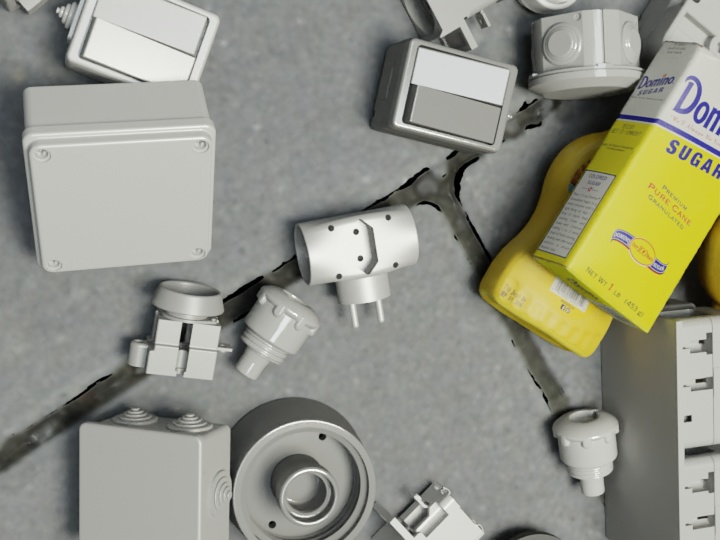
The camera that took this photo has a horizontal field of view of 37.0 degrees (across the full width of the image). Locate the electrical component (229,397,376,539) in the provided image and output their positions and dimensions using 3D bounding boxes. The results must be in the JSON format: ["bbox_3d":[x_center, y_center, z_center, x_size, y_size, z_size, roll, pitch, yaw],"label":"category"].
[{"bbox_3d":[-0.041,0.146,0.736,0.108,0.060,0.108,-2,96,-16],"label":"electrical component"}]

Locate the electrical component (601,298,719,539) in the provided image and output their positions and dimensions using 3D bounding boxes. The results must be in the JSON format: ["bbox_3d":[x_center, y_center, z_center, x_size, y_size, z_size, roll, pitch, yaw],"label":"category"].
[{"bbox_3d":[0.230,0.119,0.785,0.060,0.105,0.186,-5,97,-15],"label":"electrical component"}]

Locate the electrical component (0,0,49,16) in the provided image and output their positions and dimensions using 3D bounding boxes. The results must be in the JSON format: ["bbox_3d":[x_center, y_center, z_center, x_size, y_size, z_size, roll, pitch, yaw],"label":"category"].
[{"bbox_3d":[-0.190,-0.204,0.658,0.096,0.062,0.061,-35,103,-10],"label":"electrical component"}]

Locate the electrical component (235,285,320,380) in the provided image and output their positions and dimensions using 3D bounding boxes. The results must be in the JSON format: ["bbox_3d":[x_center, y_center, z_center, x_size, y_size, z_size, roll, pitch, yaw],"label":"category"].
[{"bbox_3d":[-0.061,0.045,0.729,0.048,0.048,0.062,34,93,-16],"label":"electrical component"}]

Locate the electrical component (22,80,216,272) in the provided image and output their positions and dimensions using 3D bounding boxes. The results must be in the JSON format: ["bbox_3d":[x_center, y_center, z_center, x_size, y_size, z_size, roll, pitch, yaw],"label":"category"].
[{"bbox_3d":[-0.147,-0.057,0.661,0.109,0.056,0.108,-5,138,-15],"label":"electrical component"}]

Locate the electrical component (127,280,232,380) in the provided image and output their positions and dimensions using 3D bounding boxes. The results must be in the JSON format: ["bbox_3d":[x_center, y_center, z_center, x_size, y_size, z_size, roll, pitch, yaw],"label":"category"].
[{"bbox_3d":[-0.117,0.039,0.712,0.066,0.048,0.055,8,101,-16],"label":"electrical component"}]

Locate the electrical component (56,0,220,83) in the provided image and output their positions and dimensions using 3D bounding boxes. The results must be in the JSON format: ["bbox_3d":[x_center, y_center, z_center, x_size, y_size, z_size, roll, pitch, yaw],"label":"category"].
[{"bbox_3d":[-0.144,-0.146,0.677,0.096,0.061,0.061,19,90,-17],"label":"electrical component"}]

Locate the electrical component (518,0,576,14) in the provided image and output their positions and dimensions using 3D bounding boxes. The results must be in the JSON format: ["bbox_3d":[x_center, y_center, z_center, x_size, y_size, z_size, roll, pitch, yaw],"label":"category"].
[{"bbox_3d":[0.137,-0.203,0.749,0.043,0.062,0.043,-2,96,-15],"label":"electrical component"}]

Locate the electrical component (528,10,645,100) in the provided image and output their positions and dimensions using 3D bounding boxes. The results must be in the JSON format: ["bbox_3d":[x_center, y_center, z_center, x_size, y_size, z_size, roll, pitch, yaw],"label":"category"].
[{"bbox_3d":[0.158,-0.149,0.752,0.080,0.080,0.051,-3,91,-15],"label":"electrical component"}]

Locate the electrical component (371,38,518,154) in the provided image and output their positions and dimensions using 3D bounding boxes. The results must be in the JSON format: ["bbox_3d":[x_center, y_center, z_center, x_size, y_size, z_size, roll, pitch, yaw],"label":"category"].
[{"bbox_3d":[0.064,-0.116,0.738,0.096,0.061,0.061,12,92,-16],"label":"electrical component"}]

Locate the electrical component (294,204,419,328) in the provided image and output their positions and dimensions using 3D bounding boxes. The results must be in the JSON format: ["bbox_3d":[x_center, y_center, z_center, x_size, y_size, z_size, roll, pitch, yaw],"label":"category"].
[{"bbox_3d":[0.000,0.000,0.741,0.077,0.043,0.079,-11,99,-14],"label":"electrical component"}]

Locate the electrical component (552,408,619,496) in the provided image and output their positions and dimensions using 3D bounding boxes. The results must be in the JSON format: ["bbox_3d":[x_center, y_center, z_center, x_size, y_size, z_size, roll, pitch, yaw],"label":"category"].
[{"bbox_3d":[0.171,0.138,0.803,0.048,0.048,0.062,-14,106,-14],"label":"electrical component"}]

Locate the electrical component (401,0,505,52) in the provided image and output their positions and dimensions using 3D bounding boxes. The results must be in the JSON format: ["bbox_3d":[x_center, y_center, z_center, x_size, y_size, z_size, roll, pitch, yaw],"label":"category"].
[{"bbox_3d":[0.063,-0.192,0.741,0.064,0.042,0.081,-33,104,-14],"label":"electrical component"}]

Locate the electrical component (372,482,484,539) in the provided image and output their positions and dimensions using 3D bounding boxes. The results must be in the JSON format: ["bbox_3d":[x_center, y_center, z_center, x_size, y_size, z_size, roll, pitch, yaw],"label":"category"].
[{"bbox_3d":[0.051,0.192,0.776,0.064,0.042,0.081,-43,105,-9],"label":"electrical component"}]

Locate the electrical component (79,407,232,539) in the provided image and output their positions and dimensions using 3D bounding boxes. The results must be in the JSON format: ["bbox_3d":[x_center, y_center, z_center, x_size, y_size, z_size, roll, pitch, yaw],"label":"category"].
[{"bbox_3d":[-0.132,0.141,0.698,0.100,0.048,0.099,3,96,19],"label":"electrical component"}]

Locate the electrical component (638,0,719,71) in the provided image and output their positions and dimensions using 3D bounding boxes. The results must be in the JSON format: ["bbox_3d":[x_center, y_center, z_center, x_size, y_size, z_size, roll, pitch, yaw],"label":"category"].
[{"bbox_3d":[0.244,-0.180,0.782,0.054,0.059,0.095,34,86,-16],"label":"electrical component"}]
